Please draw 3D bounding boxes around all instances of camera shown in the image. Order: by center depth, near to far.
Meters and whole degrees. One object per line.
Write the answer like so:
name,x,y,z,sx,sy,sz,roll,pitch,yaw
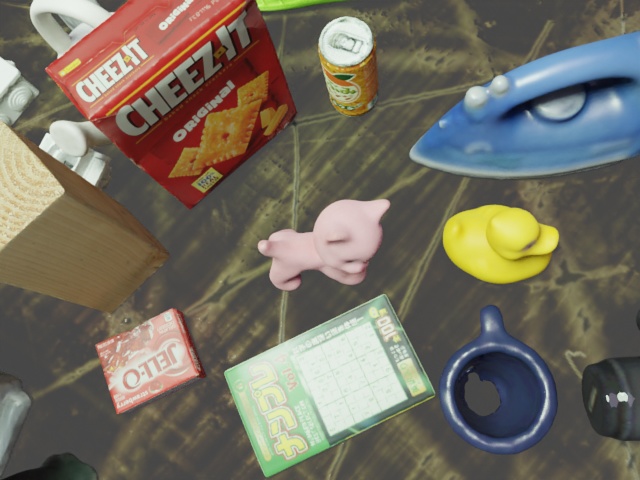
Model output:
camera,0.297,0.113,0.477,0.136,0.101,0.143,-4,75,6

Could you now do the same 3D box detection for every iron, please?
iron,0.211,-0.131,0.530,0.258,0.141,0.118,-14,74,3

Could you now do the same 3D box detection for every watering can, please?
watering can,-0.204,-0.164,0.563,0.101,0.194,0.173,-6,75,6

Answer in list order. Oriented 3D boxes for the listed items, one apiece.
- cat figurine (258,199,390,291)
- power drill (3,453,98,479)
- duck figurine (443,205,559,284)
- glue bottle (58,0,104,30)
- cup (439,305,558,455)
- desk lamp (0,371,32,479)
cat figurine,0.005,0.002,0.533,0.127,0.118,0.067,-8,74,5
power drill,-0.260,0.248,0.455,0.075,0.208,0.229,-11,74,5
duck figurine,0.168,-0.003,0.531,0.104,0.086,0.077,11,77,10
glue bottle,-0.279,-0.275,0.612,0.078,0.173,0.037,36,82,15
cup,0.146,0.120,0.497,0.091,0.095,0.118,-3,75,6
desk lamp,-0.352,0.144,0.491,0.117,0.214,0.203,14,78,11
